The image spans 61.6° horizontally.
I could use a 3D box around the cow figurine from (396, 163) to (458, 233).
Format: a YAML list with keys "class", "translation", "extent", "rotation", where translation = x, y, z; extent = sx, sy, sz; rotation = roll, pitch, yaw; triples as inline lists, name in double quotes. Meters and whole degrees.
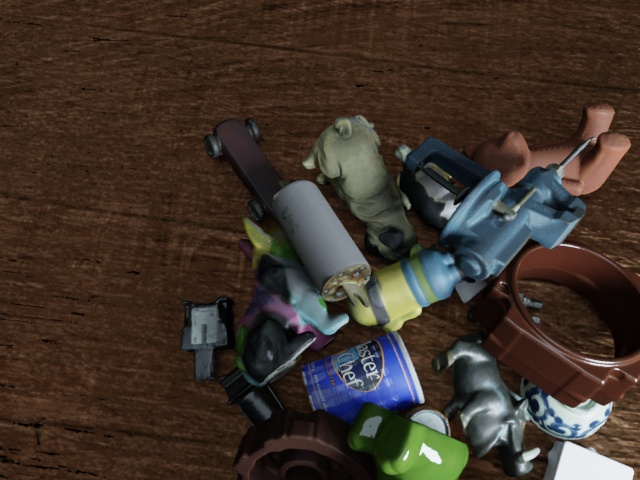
- class: "cow figurine"
  translation: [0.185, -0.047, 0.808]
  extent: [0.098, 0.068, 0.167]
  rotation: [-25, 70, 3]

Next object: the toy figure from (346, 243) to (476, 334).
- class: "toy figure"
  translation: [0.122, 0.061, 0.756]
  extent: [0.180, 0.089, 0.082]
  rotation: [-27, 36, 20]

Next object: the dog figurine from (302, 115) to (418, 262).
- class: "dog figurine"
  translation: [0.076, -0.070, 0.776]
  extent: [0.121, 0.172, 0.191]
  rotation: [-36, 67, 6]

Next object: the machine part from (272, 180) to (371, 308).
- class: "machine part"
  translation: [-0.002, -0.002, 0.748]
  extent: [0.079, 0.079, 0.243]
  rotation: [-29, 58, -4]

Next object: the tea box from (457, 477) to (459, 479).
- class: "tea box"
  translation: [0.129, 0.363, 0.696]
  extent: [0.098, 0.068, 0.169]
  rotation: [-1, 73, 6]

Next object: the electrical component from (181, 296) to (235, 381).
- class: "electrical component"
  translation: [-0.164, 0.145, 0.793]
  extent: [0.075, 0.047, 0.119]
  rotation: [-8, 74, 3]

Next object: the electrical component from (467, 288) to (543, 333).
- class: "electrical component"
  translation: [0.265, 0.107, 0.767]
  extent: [0.102, 0.045, 0.078]
  rotation: [18, 77, 3]

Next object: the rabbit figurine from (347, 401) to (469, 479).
- class: "rabbit figurine"
  translation: [0.089, 0.288, 0.598]
  extent: [0.159, 0.121, 0.170]
  rotation: [31, 75, -25]

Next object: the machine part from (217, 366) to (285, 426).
- class: "machine part"
  translation: [-0.081, 0.233, 0.768]
  extent: [0.084, 0.039, 0.139]
  rotation: [-34, 73, -10]

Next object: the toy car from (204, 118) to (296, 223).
- class: "toy car"
  translation: [-0.105, -0.110, 0.859]
  extent: [0.089, 0.053, 0.202]
  rotation: [-29, 74, -25]

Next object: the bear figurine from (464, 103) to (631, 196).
- class: "bear figurine"
  translation: [0.322, -0.132, 0.795]
  extent: [0.196, 0.131, 0.120]
  rotation: [10, 45, 4]

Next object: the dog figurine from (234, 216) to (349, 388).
- class: "dog figurine"
  translation: [-0.074, 0.075, 0.772]
  extent: [0.191, 0.108, 0.219]
  rotation: [-29, 68, -24]

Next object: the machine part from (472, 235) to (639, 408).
- class: "machine part"
  translation: [0.324, 0.096, 0.704]
  extent: [0.201, 0.087, 0.201]
  rotation: [35, 56, 19]

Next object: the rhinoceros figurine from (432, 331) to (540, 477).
- class: "rhinoceros figurine"
  translation: [0.225, 0.222, 0.730]
  extent: [0.112, 0.073, 0.190]
  rotation: [-11, 69, -12]

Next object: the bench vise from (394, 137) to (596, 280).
- class: "bench vise"
  translation: [0.211, -0.067, 0.706]
  extent: [0.241, 0.128, 0.223]
  rotation: [39, 74, 19]

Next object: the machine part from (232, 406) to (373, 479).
- class: "machine part"
  translation: [-0.019, 0.287, 0.684]
  extent: [0.179, 0.179, 0.056]
  rotation: [3, 33, 6]
